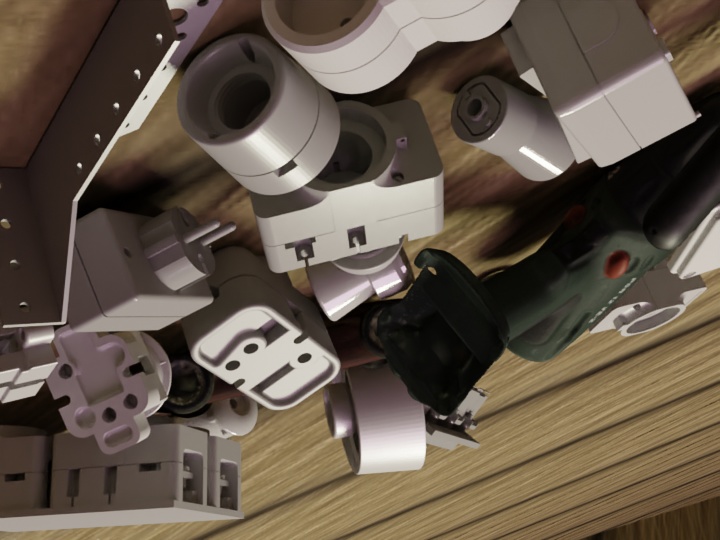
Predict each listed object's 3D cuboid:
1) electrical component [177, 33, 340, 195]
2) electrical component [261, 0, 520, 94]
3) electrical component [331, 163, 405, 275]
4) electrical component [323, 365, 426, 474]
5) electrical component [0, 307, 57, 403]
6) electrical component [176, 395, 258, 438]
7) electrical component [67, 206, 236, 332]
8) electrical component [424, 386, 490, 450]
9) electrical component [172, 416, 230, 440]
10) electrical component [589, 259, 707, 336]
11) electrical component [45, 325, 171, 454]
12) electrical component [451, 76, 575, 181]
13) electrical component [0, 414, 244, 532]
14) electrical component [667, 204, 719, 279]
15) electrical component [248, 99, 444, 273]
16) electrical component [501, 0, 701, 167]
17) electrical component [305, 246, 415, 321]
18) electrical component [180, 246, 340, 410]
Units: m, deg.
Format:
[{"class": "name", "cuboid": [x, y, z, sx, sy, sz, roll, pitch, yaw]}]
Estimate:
[{"class": "electrical component", "cuboid": [-0.043, -0.065, 0.446, 0.055, 0.055, 0.047, -26, 154, 14]}, {"class": "electrical component", "cuboid": [0.038, -0.111, 0.408, 0.138, 0.052, 0.074, -26, 157, 14]}, {"class": "electrical component", "cuboid": [-0.001, -0.029, 0.579, 0.066, 0.048, 0.055, -19, 151, -4]}, {"class": "electrical component", "cuboid": [0.006, 0.102, 0.812, 0.060, 0.108, 0.108, -9, 156, -11]}, {"class": "electrical component", "cuboid": [-0.204, 0.050, 0.588, 0.055, 0.048, 0.066, -12, 157, -40]}, {"class": "electrical component", "cuboid": [-0.111, 0.107, 0.804, 0.062, 0.048, 0.048, -27, 158, 34]}, {"class": "electrical component", "cuboid": [-0.096, -0.006, 0.523, 0.076, 0.047, 0.083, -26, 170, 14]}, {"class": "electrical component", "cuboid": [0.063, 0.111, 0.924, 0.063, 0.079, 0.121, -54, 153, 3]}, {"class": "electrical component", "cuboid": [-0.154, 0.144, 0.852, 0.079, 0.043, 0.077, -2, 152, -36]}, {"class": "electrical component", "cuboid": [0.222, 0.016, 0.856, 0.089, 0.055, 0.050, -11, 156, -21]}, {"class": "electrical component", "cuboid": [-0.146, 0.065, 0.641, 0.058, 0.078, 0.057, -24, 179, 9]}, {"class": "electrical component", "cuboid": [0.077, -0.074, 0.546, 0.044, 0.044, 0.065, -35, 149, 32]}, {"class": "electrical component", "cuboid": [-0.186, 0.140, 0.731, 0.186, 0.060, 0.105, -7, 162, 16]}, {"class": "electrical component", "cuboid": [0.266, -0.051, 0.736, 0.109, 0.056, 0.108, -17, 158, -6]}, {"class": "electrical component", "cuboid": [-0.008, -0.043, 0.517, 0.089, 0.050, 0.055, -14, 148, -4]}, {"class": "electrical component", "cuboid": [0.114, -0.092, 0.504, 0.061, 0.061, 0.096, -28, 157, 19]}, {"class": "electrical component", "cuboid": [0.000, 0.000, 0.645, 0.055, 0.045, 0.045, -24, 158, 8]}, {"class": "electrical component", "cuboid": [-0.061, 0.032, 0.627, 0.054, 0.059, 0.095, -36, 137, 12]}]
